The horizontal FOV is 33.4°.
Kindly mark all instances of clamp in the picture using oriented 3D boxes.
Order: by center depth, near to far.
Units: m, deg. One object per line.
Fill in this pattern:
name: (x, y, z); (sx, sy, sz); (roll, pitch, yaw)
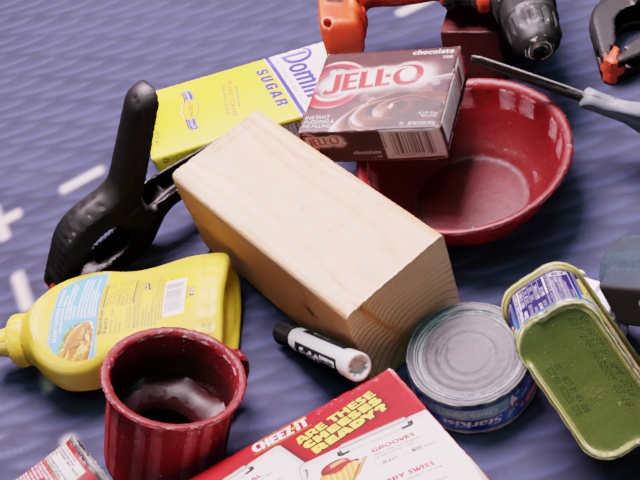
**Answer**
clamp: (-0.148, -0.033, 0.821); (0.210, 0.164, 0.036); (-45, 65, 9)
clamp: (0.272, -0.204, 0.902); (0.120, 0.039, 0.171); (29, 64, 36)

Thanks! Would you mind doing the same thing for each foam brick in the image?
foam brick: (0.140, -0.183, 0.918); (0.051, 0.053, 0.078); (5, 53, 22)

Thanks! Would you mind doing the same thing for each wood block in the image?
wood block: (-0.006, 0.002, 0.780); (0.090, 0.091, 0.206); (-39, 50, -16)

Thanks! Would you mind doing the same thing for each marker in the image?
marker: (-0.002, 0.074, 0.731); (0.020, 0.020, 0.121); (-39, 22, -17)

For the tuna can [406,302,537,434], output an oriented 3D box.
tuna can: (0.101, 0.084, 0.712); (0.086, 0.033, 0.086); (-9, 48, 10)

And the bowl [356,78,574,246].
bowl: (0.111, -0.049, 0.809); (0.162, 0.055, 0.162); (-9, 48, 10)

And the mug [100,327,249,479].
mug: (-0.092, 0.113, 0.709); (0.093, 0.081, 0.117); (32, 40, 25)

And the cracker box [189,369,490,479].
cracker box: (0.015, 0.171, 0.585); (0.164, 0.072, 0.214); (-27, 19, -7)

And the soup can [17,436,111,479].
soup can: (-0.181, 0.186, 0.693); (0.102, 0.068, 0.069); (-38, 50, -15)

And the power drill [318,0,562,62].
power drill: (0.094, -0.192, 0.867); (0.188, 0.057, 0.184); (-10, 44, 7)

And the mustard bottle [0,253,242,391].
mustard bottle: (-0.157, 0.066, 0.796); (0.192, 0.058, 0.096); (-8, 49, 11)

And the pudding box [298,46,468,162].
pudding box: (0.049, -0.103, 0.811); (0.114, 0.039, 0.090); (2, 51, 21)

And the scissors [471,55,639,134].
scissors: (0.210, -0.099, 0.761); (0.201, 0.096, 0.016); (23, 86, -5)

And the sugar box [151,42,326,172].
sugar box: (-0.060, -0.111, 0.926); (0.176, 0.048, 0.093); (-18, 47, 4)

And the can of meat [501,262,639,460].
can of meat: (0.156, 0.071, 0.638); (0.057, 0.102, 0.084); (-34, 6, 12)
